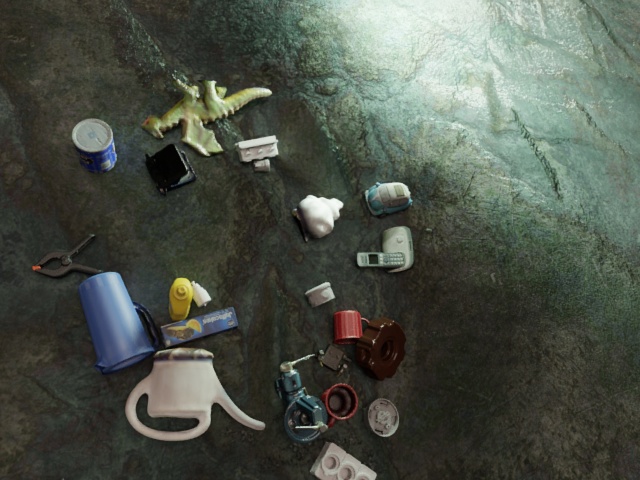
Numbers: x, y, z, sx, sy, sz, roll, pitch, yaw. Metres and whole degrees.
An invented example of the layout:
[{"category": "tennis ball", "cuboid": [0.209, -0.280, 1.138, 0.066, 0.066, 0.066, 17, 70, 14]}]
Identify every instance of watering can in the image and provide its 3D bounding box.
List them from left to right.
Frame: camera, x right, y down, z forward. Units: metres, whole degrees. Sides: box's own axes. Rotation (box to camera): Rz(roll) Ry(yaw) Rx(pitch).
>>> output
[{"category": "watering can", "cuboid": [-0.313, 0.392, 1.325, 0.347, 0.102, 0.228, 4, 69, -13]}]

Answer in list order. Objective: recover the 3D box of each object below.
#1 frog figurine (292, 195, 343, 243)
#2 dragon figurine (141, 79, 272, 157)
[{"category": "frog figurine", "cuboid": [0.005, -0.080, 1.599, 0.160, 0.120, 0.140, -24, 59, -11]}, {"category": "dragon figurine", "cuboid": [-0.353, -0.383, 1.637, 0.411, 0.122, 0.243, -1, 87, -15]}]
